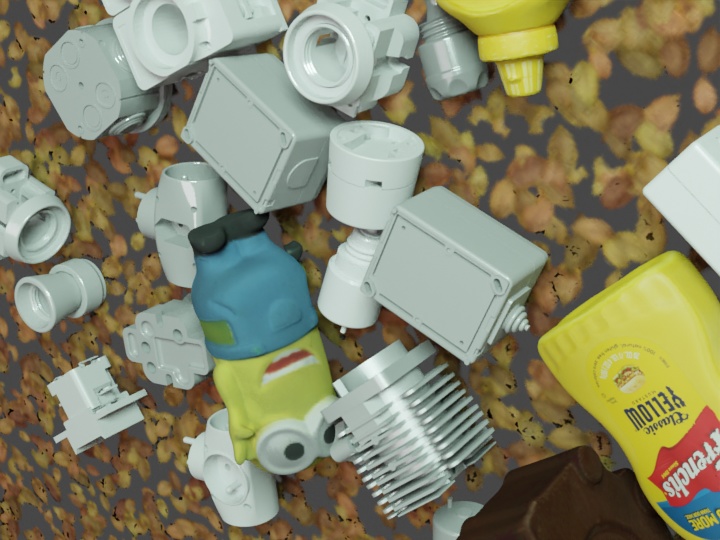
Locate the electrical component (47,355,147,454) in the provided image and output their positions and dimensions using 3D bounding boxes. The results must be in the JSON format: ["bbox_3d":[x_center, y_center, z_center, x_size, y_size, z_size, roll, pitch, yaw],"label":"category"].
[{"bbox_3d":[-0.215,0.106,0.863,0.081,0.042,0.063,-29,88,38],"label":"electrical component"}]

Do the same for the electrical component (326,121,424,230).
[{"bbox_3d":[0.007,-0.055,0.635,0.055,0.055,0.047,25,124,26],"label":"electrical component"}]

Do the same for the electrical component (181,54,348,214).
[{"bbox_3d":[-0.061,-0.090,0.669,0.096,0.061,0.061,45,127,23],"label":"electrical component"}]

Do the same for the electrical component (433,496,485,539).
[{"bbox_3d":[0.067,0.186,0.695,0.040,0.040,0.078,11,114,32],"label":"electrical component"}]

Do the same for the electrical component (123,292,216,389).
[{"bbox_3d":[-0.119,0.047,0.762,0.078,0.057,0.058,6,111,34],"label":"electrical component"}]

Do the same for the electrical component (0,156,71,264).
[{"bbox_3d":[-0.262,-0.040,0.830,0.057,0.058,0.078,31,123,26],"label":"electrical component"}]

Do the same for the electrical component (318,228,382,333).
[{"bbox_3d":[0.000,0.000,0.670,0.040,0.040,0.078,31,123,22],"label":"electrical component"}]

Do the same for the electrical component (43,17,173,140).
[{"bbox_3d":[-0.172,-0.130,0.734,0.080,0.051,0.080,14,115,31],"label":"electrical component"}]

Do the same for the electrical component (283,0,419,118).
[{"bbox_3d":[-0.007,-0.125,0.615,0.058,0.057,0.078,32,123,22],"label":"electrical component"}]

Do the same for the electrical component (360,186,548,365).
[{"bbox_3d":[0.061,0.004,0.615,0.096,0.061,0.061,35,124,20],"label":"electrical component"}]

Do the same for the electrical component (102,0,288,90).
[{"bbox_3d":[-0.122,-0.198,0.665,0.089,0.062,0.150,-18,97,38],"label":"electrical component"}]

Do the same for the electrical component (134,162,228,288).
[{"bbox_3d":[-0.127,-0.035,0.744,0.079,0.043,0.077,16,117,31],"label":"electrical component"}]

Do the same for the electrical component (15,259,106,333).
[{"bbox_3d":[-0.231,0.019,0.831,0.045,0.055,0.045,14,115,31],"label":"electrical component"}]

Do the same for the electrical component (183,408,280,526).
[{"bbox_3d":[-0.100,0.140,0.793,0.079,0.044,0.077,7,111,33],"label":"electrical component"}]

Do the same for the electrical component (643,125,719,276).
[{"bbox_3d":[0.195,-0.036,0.512,0.083,0.047,0.075,49,128,10],"label":"electrical component"}]

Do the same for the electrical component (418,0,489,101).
[{"bbox_3d":[0.048,-0.126,0.590,0.035,0.035,0.061,-12,98,38],"label":"electrical component"}]
